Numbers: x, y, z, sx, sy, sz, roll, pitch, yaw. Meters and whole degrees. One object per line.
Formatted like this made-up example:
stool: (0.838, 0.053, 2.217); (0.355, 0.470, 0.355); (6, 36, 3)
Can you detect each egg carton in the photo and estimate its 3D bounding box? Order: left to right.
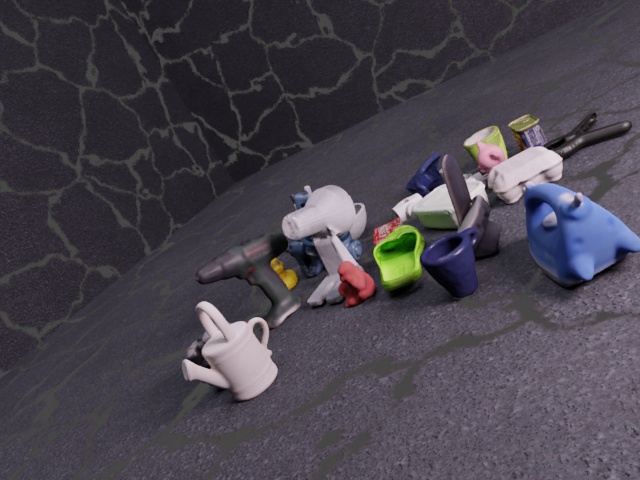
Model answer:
egg carton: (0.434, -0.141, 1.219); (0.150, 0.069, 0.107); (-29, 16, 8)

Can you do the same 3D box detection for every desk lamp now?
desk lamp: (0.012, 0.005, 1.285); (0.117, 0.214, 0.204); (-17, 21, 40)

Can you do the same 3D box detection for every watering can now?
watering can: (-0.175, 0.202, 1.068); (0.100, 0.194, 0.173); (-17, 21, 39)

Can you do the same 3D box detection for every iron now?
iron: (0.366, -0.033, 0.887); (0.118, 0.141, 0.258); (-31, 16, 2)

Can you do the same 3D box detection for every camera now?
camera: (-0.220, 0.242, 1.199); (0.143, 0.101, 0.137); (-27, 17, 15)

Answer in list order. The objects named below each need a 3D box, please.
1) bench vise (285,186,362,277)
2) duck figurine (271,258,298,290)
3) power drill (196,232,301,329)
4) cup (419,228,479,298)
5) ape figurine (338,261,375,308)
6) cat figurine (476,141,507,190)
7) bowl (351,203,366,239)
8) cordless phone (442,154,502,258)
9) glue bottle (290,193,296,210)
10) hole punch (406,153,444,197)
bench vise: (-0.027, -0.017, 1.407); (0.207, 0.220, 0.121); (-24, 18, 22)
duck figurine: (-0.110, 0.085, 1.496); (0.077, 0.086, 0.104); (-34, 16, -11)
power drill: (-0.143, 0.095, 1.305); (0.230, 0.209, 0.075); (-41, 19, -30)
cup: (0.238, 0.042, 0.979); (0.118, 0.095, 0.091); (-37, 17, -20)
ape figurine: (0.067, 0.084, 1.170); (0.076, 0.092, 0.077); (-35, 17, -14)
cat figurine: (0.400, -0.186, 1.329); (0.067, 0.118, 0.128); (-23, 18, 26)
bowl: (0.062, -0.027, 1.540); (0.167, 0.075, 0.167); (-28, 16, 9)
cordless phone: (0.262, -0.060, 1.078); (0.094, 0.185, 0.148); (-23, 18, 26)
glue bottle: (-0.036, -0.059, 1.636); (0.078, 0.173, 0.037); (-26, 17, 18)
hole punch: (0.283, -0.171, 1.544); (0.100, 0.091, 0.109); (-11, 26, 51)
